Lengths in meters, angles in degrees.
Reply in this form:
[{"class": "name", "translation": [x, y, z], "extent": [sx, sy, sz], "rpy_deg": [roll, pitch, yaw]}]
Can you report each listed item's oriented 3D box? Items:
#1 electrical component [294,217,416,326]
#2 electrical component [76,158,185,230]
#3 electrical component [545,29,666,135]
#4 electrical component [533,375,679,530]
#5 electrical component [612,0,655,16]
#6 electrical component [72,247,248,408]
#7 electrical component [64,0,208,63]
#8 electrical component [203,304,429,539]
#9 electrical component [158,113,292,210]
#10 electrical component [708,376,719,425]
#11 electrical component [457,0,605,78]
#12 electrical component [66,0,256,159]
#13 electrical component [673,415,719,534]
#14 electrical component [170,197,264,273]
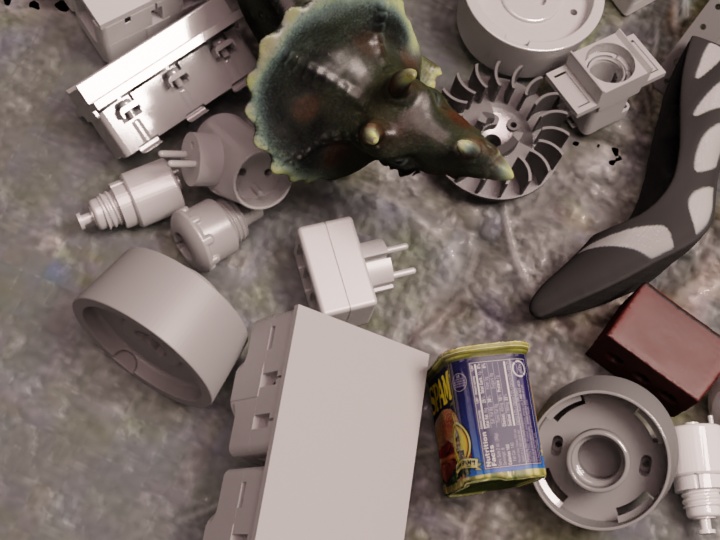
[{"class": "electrical component", "translation": [0.000, 0.000, 0.746], "extent": [0.077, 0.047, 0.065], "rpy_deg": [-13, 73, -12]}, {"class": "electrical component", "translation": [-0.158, -0.048, 0.748], "extent": [0.078, 0.040, 0.040], "rpy_deg": [-24, 75, -14]}, {"class": "electrical component", "translation": [0.181, -0.139, 0.808], "extent": [0.081, 0.063, 0.042], "rpy_deg": [-26, 68, -14]}, {"class": "electrical component", "translation": [0.160, 0.121, 0.711], "extent": [0.099, 0.064, 0.099], "rpy_deg": [-1, 88, 16]}, {"class": "electrical component", "translation": [0.215, -0.261, 0.849], "extent": [0.047, 0.075, 0.083], "rpy_deg": [-30, 77, -16]}, {"class": "electrical component", "translation": [-0.122, 0.032, 0.691], "extent": [0.108, 0.108, 0.060], "rpy_deg": [33, 64, 5]}, {"class": "electrical component", "translation": [-0.189, -0.240, 0.801], "extent": [0.089, 0.061, 0.150], "rpy_deg": [-31, 77, -16]}, {"class": "electrical component", "translation": [-0.028, 0.129, 0.666], "extent": [0.105, 0.060, 0.186], "rpy_deg": [23, 66, -32]}, {"class": "electrical component", "translation": [-0.097, -0.075, 0.737], "extent": [0.079, 0.044, 0.077], "rpy_deg": [-2, 27, -30]}, {"class": "electrical component", "translation": [0.279, 0.100, 0.728], "extent": [0.051, 0.080, 0.080], "rpy_deg": [-18, 74, -18]}, {"class": "electrical component", "translation": [0.126, -0.199, 0.825], "extent": [0.108, 0.060, 0.108], "rpy_deg": [2, 70, -6]}, {"class": "electrical component", "translation": [-0.137, -0.135, 0.765], "extent": [0.121, 0.079, 0.063], "rpy_deg": [-37, 107, -17]}, {"class": "electrical component", "translation": [0.229, 0.139, 0.728], "extent": [0.040, 0.040, 0.078], "rpy_deg": [0, 71, -7]}, {"class": "electrical component", "translation": [-0.097, -0.031, 0.748], "extent": [0.062, 0.048, 0.048], "rpy_deg": [-31, 77, -24]}]
